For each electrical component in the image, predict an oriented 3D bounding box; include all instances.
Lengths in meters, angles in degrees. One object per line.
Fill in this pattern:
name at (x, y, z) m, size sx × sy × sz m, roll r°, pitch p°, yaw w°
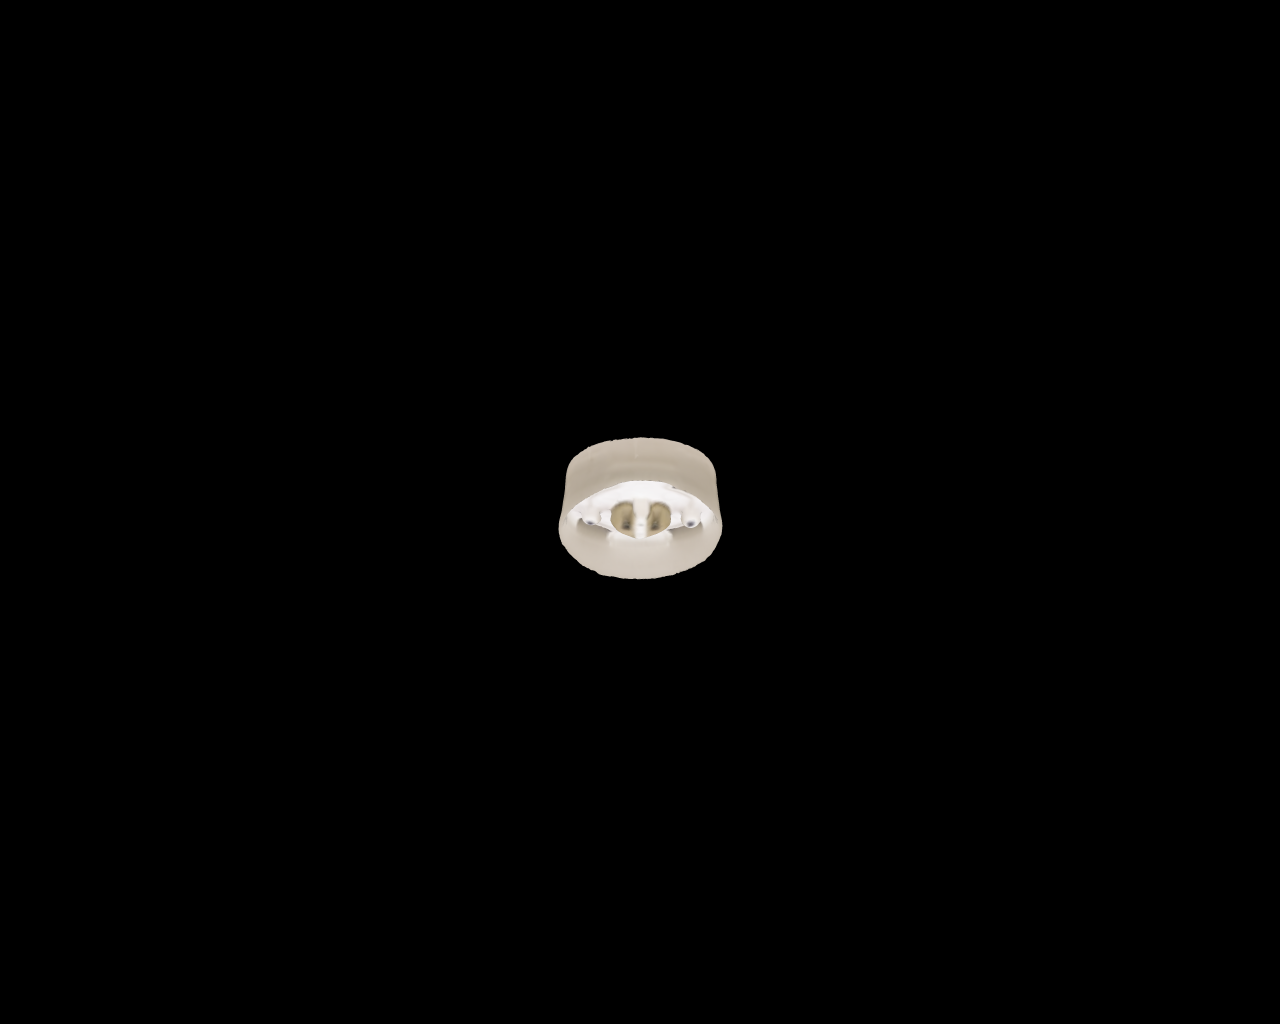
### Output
electrical component at (0.001, -0.003, 0.650) m, size 0.099 × 0.064 × 0.099 m, roll 0°, pitch -23°, yaw 0°
